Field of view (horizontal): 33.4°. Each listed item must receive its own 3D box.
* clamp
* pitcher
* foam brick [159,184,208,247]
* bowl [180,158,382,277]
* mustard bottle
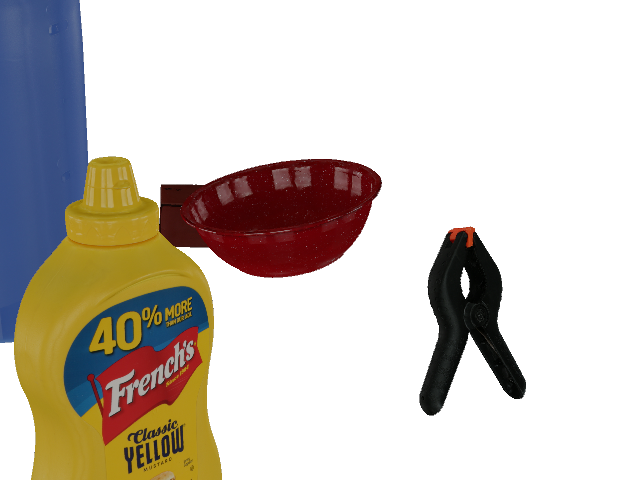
[{"bbox_3d":[0.127,0.076,0.972,0.120,0.171,0.039,-15,2,-39],"label":"clamp"},{"bbox_3d":[-0.216,-0.057,0.672,0.149,0.243,0.145,-5,26,-10],"label":"pitcher"},{"bbox_3d":[-0.134,-0.027,1.147,0.078,0.051,0.053,1,27,-9],"label":"foam brick"},{"bbox_3d":[-0.028,-0.014,0.857,0.162,0.055,0.162,-8,22,3],"label":"bowl"},{"bbox_3d":[-0.092,0.057,0.490,0.096,0.192,0.058,-16,23,-41],"label":"mustard bottle"}]
